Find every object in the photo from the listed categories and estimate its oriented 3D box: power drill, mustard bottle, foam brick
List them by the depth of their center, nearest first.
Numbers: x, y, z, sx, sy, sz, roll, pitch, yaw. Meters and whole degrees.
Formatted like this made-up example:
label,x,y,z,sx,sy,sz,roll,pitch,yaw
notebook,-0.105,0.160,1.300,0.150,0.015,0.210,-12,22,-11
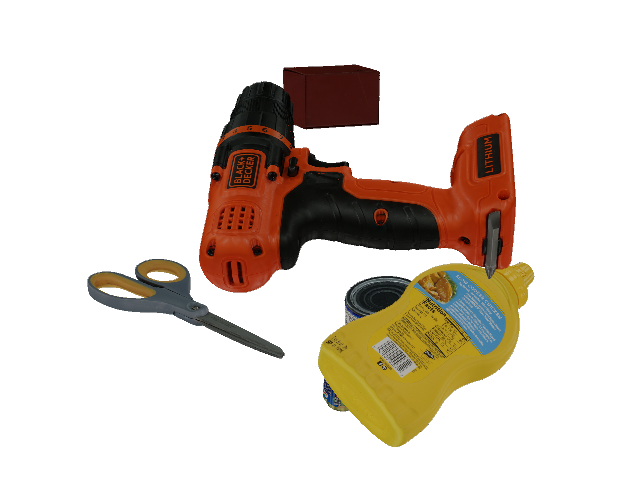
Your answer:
label,x,y,z,sx,sy,sz,roll,pitch,yaw
power drill,0.024,-0.040,0.664,0.188,0.057,0.184,-1,43,6
mustard bottle,0.097,0.071,0.834,0.191,0.096,0.058,-33,-26,-26
foam brick,0.010,-0.134,0.992,0.078,0.051,0.053,-6,18,-23

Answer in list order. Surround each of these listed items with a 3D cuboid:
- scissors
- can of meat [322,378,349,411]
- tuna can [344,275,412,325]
label,x,y,z,sx,sy,sz,roll,pitch,yaw
scissors,-0.100,0.052,0.893,0.202,0.016,0.096,13,26,22
can of meat,0.054,0.172,1.405,0.102,0.084,0.057,-5,25,-22
tuna can,0.068,0.071,1.102,0.086,0.034,0.086,-3,28,1
